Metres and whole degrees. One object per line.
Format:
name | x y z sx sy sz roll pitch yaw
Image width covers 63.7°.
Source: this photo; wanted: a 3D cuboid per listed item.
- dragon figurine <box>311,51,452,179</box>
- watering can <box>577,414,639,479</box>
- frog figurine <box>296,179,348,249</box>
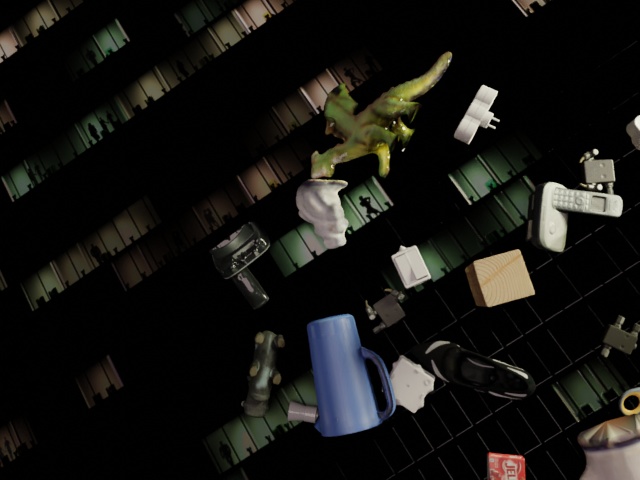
dragon figurine | 0.114 -0.304 1.223 0.245 0.121 0.411 30 86 22
watering can | 0.654 0.444 0.987 0.346 0.103 0.227 -21 77 9
frog figurine | 0.004 -0.060 1.196 0.137 0.123 0.159 4 92 45
